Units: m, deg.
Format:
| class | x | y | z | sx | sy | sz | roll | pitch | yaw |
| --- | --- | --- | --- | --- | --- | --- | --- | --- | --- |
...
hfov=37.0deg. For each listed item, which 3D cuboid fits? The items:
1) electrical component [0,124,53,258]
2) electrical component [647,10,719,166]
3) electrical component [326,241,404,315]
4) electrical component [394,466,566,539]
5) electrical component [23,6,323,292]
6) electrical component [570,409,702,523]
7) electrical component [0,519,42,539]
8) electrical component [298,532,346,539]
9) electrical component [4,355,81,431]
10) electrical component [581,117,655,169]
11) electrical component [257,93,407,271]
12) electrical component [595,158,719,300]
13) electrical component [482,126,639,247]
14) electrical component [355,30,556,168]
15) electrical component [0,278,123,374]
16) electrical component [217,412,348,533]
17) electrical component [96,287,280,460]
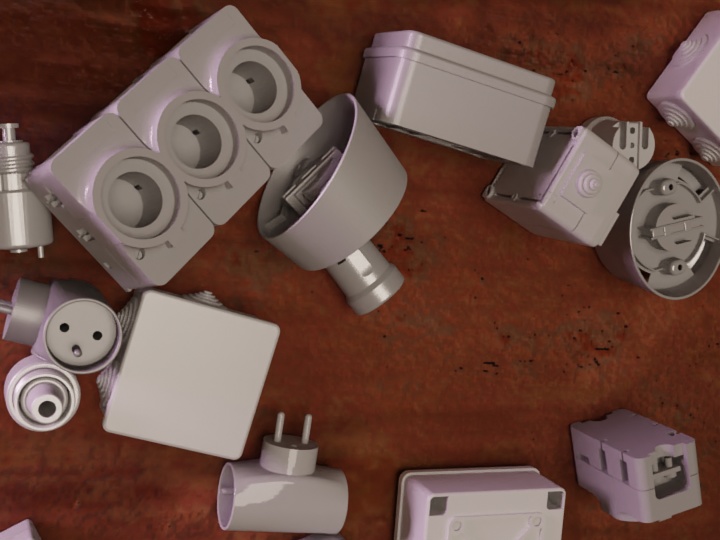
| class | x | y | z | sx | sy | sz | roll | pitch | yaw |
| --- | --- | --- | --- | --- | --- | --- | --- | --- | --- |
| electrical component | -0.201 | -0.046 | 0.625 | 0.040 | 0.040 | 0.078 | -5 | 99 | -19 |
| electrical component | 0.269 | -0.132 | 0.782 | 0.100 | 0.048 | 0.099 | 39 | 83 | -20 |
| electrical component | 0.000 | 0.000 | 0.706 | 0.040 | 0.040 | 0.046 | -40 | 102 | -11 |
| electrical component | 0.081 | 0.197 | 0.753 | 0.109 | 0.056 | 0.108 | 2 | 97 | -21 |
| electrical component | -0.104 | -0.071 | 0.626 | 0.089 | 0.062 | 0.150 | 50 | 64 | -19 |
| electrical component | 0.197 | 0.142 | 0.770 | 0.050 | 0.089 | 0.055 | -13 | 102 | -18 |
| electrical component | -0.199 | 0.205 | 0.641 | 0.047 | 0.076 | 0.083 | -26 | 105 | -16 |
| electrical component | -0.021 | 0.227 | 0.720 | 0.059 | 0.054 | 0.095 | -18 | 103 | -17 |
| electrical component | -0.187 | 0.075 | 0.635 | 0.043 | 0.062 | 0.043 | -3 | 98 | -20 |
| electrical component | 0.179 | -0.088 | 0.756 | 0.040 | 0.046 | 0.040 | -3 | 98 | -20 |
| electrical component | -0.021 | -0.051 | 0.661 | 0.099 | 0.099 | 0.064 | -48 | 116 | -8 |
| electrical component | 0.217 | -0.031 | 0.768 | 0.099 | 0.064 | 0.099 | -3 | 98 | -20 |
| electrical component | 0.139 | -0.055 | 0.719 | 0.061 | 0.096 | 0.061 | 32 | 86 | -22 |
| electrical component | 0.059 | -0.110 | 0.692 | 0.113 | 0.078 | 0.057 | 14 | 95 | -21 |
| electrical component | -0.182 | 0.028 | 0.623 | 0.079 | 0.077 | 0.044 | 16 | 92 | -21 |
| electrical component | -0.048 | 0.132 | 0.703 | 0.077 | 0.043 | 0.079 | 7 | 95 | -21 |
| electrical component | -0.108 | 0.061 | 0.669 | 0.100 | 0.048 | 0.099 | 17 | 91 | -21 |
